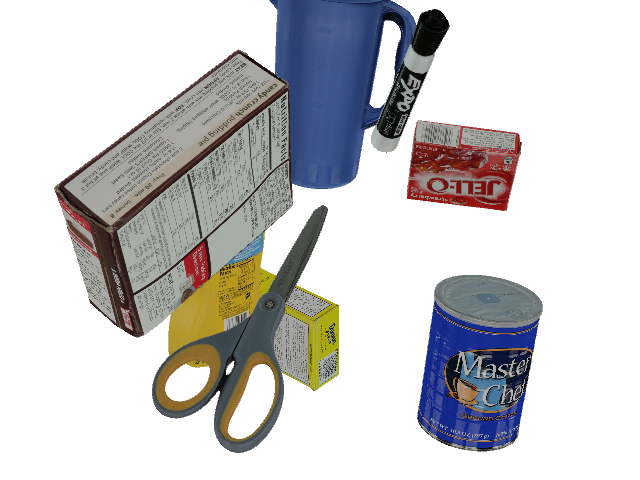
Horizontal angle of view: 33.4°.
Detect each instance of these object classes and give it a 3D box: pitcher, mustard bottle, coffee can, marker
[{"bbox_3d":[0.014,-0.188,1.288,0.144,0.243,0.149,-8,29,-26],"label":"pitcher"},{"bbox_3d":[-0.090,0.011,0.946,0.058,0.192,0.096,19,25,36],"label":"mustard bottle"},{"bbox_3d":[0.153,0.117,1.037,0.103,0.140,0.103,5,22,-2],"label":"coffee can"},{"bbox_3d":[0.056,-0.100,0.677,0.020,0.020,0.121,0,-33,-15],"label":"marker"}]

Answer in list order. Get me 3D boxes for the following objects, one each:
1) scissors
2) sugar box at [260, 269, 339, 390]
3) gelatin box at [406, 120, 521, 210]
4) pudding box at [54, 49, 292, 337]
[{"bbox_3d":[-0.054,0.052,0.731,0.096,0.201,0.016,3,-38,8],"label":"scissors"},{"bbox_3d":[-0.059,0.082,1.139,0.176,0.093,0.048,26,39,36],"label":"sugar box"},{"bbox_3d":[0.121,-0.062,0.909,0.089,0.030,0.073,8,-37,5],"label":"gelatin box"},{"bbox_3d":[-0.062,-0.020,0.492,0.039,0.113,0.090,34,-29,23],"label":"pudding box"}]
